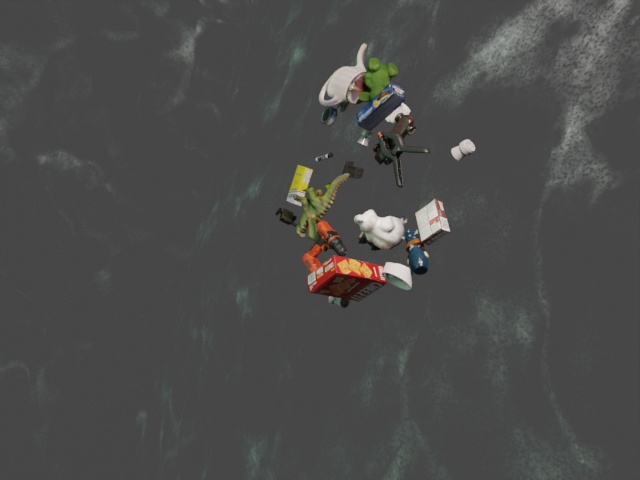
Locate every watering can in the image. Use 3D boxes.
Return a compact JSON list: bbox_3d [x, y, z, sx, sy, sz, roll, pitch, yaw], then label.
[{"bbox_3d":[0.138,-0.680,2.138,0.349,0.102,0.227,-51,46,-7],"label":"watering can"}]

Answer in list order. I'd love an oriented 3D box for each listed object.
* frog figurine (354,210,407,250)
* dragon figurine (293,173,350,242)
[{"bbox_3d":[0.193,-0.037,1.681,0.136,0.159,0.124,-23,58,53],"label":"frog figurine"},{"bbox_3d":[0.006,-0.106,2.108,0.406,0.122,0.245,-21,75,55],"label":"dragon figurine"}]
